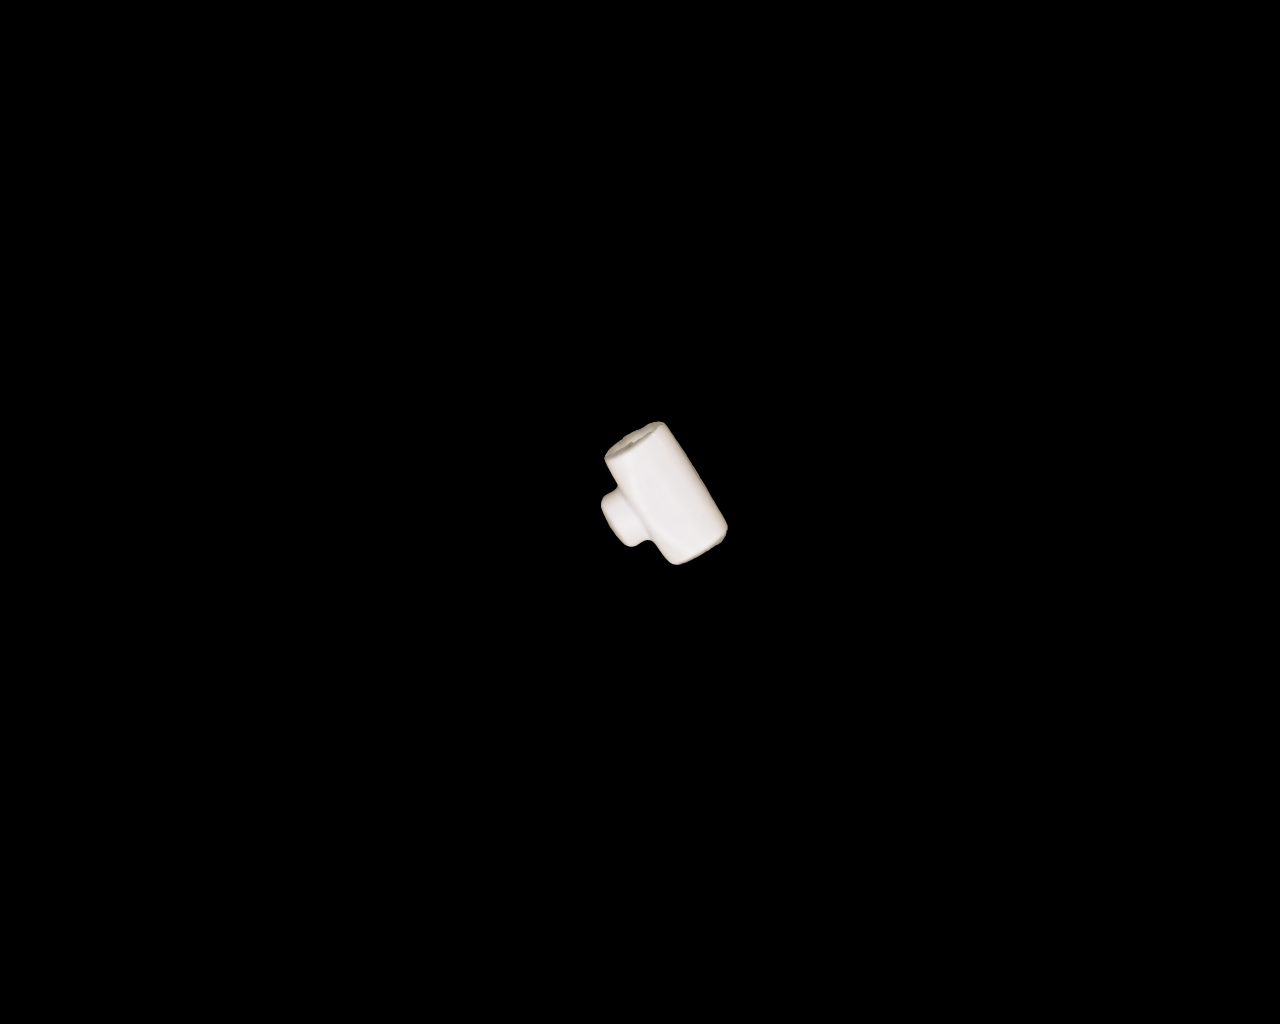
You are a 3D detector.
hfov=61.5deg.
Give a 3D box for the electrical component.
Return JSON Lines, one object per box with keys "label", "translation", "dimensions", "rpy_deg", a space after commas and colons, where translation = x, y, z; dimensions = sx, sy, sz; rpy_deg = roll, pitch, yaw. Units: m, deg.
{"label": "electrical component", "translation": [0.001, -0.003, 0.650], "dimensions": [0.079, 0.077, 0.044], "rpy_deg": [-31, 11, 7]}
